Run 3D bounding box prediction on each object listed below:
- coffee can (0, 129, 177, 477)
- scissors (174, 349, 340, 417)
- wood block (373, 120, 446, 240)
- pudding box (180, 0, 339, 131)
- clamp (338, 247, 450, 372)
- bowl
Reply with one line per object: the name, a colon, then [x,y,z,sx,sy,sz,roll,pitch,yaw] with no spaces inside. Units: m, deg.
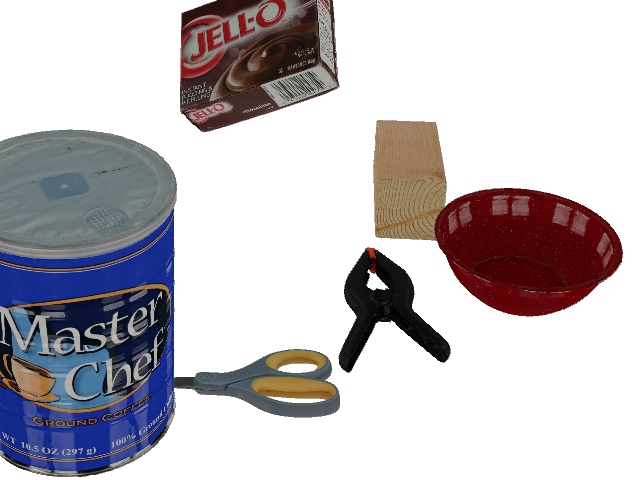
coffee can: [-0.123,0.031,0.528,0.103,0.140,0.103,4,35,-3]
scissors: [-0.078,0.107,0.866,0.202,0.016,0.096,8,24,15]
wood block: [0.122,-0.088,1.497,0.091,0.090,0.206,3,29,0]
pudding box: [-0.045,-0.136,0.759,0.114,0.090,0.039,-14,-30,19]
clamp: [0.080,0.077,1.189,0.120,0.171,0.039,5,-43,-4]
bowl: [0.177,0.017,0.934,0.162,0.055,0.162,2,34,-2]
